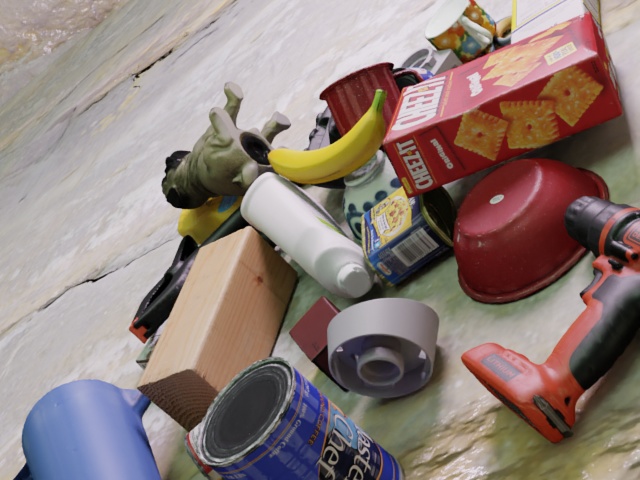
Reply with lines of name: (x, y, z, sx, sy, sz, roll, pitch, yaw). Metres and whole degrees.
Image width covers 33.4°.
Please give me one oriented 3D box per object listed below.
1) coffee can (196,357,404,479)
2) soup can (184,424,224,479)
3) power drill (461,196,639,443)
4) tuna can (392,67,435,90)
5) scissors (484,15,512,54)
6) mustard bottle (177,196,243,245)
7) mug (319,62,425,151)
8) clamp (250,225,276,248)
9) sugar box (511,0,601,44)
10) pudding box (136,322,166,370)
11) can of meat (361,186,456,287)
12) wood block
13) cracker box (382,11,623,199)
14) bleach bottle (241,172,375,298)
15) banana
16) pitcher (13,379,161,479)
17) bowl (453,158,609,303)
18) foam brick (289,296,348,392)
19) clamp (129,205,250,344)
coffee can: (-0.015, 0.176, 0.856, 0.103, 0.140, 0.103, -35, 27, 21)
soup can: (-0.070, 0.180, 1.016, 0.102, 0.068, 0.068, -41, 26, 7)
power drill: (0.199, 0.051, 0.819, 0.187, 0.057, 0.185, -46, 26, -2)
tuna can: (0.104, -0.158, 1.241, 0.033, 0.086, 0.086, -11, -3, -44)
scissors: (0.210, -0.269, 1.325, 0.096, 0.016, 0.201, -32, 29, 25)
mustard bottle: (-0.105, -0.049, 1.420, 0.192, 0.058, 0.096, -15, 32, 46)
mug: (0.067, -0.148, 1.201, 0.117, 0.081, 0.093, -24, -6, 9)
clamp: (-0.080, 0.006, 1.323, 0.172, 0.039, 0.120, -39, 27, 19)
sugar box: (0.262, -0.252, 1.191, 0.093, 0.048, 0.176, -28, 34, 33)
pudding box: (-0.160, 0.118, 1.277, 0.114, 0.039, 0.090, -12, 39, 47)
can of meat: (0.089, -0.011, 1.077, 0.084, 0.057, 0.102, -36, 27, 22)
wood block: (-0.107, 0.097, 1.168, 0.090, 0.090, 0.206, -23, 33, 37)
cracker box: (0.177, -0.136, 1.037, 0.214, 0.072, 0.164, -20, 20, 21)
bleach bottle: (-0.008, 0.001, 1.148, 0.068, 0.102, 0.251, -57, 24, 6)
banana: (0.010, -0.097, 1.177, 0.198, 0.037, 0.069, -23, 54, 44)
pitcher: (-0.229, 0.257, 1.076, 0.243, 0.144, 0.149, -137, 59, -62)
bowl: (0.176, -0.022, 0.965, 0.162, 0.055, 0.162, -35, 27, 21)
foam brick: (0.013, 0.100, 1.031, 0.053, 0.051, 0.078, -46, 25, 1)
clamp: (-0.175, 0.045, 1.334, 0.209, 0.036, 0.165, -54, 17, -29)
